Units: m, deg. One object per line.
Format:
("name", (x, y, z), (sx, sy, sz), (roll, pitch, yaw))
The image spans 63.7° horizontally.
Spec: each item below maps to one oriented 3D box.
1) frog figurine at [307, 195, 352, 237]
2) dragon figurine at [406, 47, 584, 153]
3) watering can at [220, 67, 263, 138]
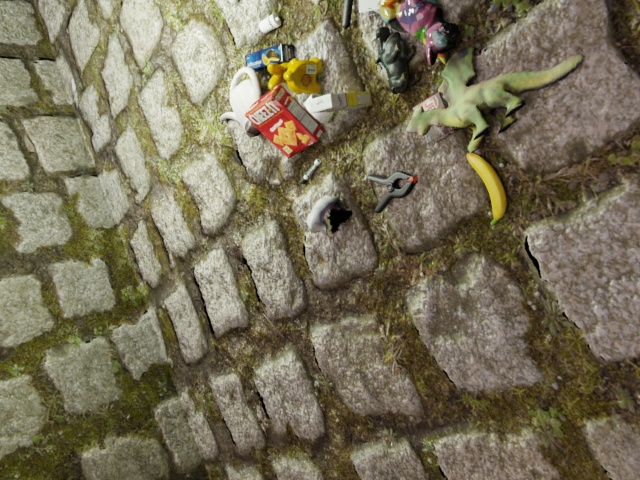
("frog figurine", (0.005, -0.085, 1.689), (0.160, 0.121, 0.138), (18, 80, 51))
("dragon figurine", (0.387, -0.371, 1.248), (0.405, 0.122, 0.246), (-38, 66, 25))
("watering can", (-0.276, -0.475, 1.896), (0.226, 0.105, 0.341), (62, 147, 12))
